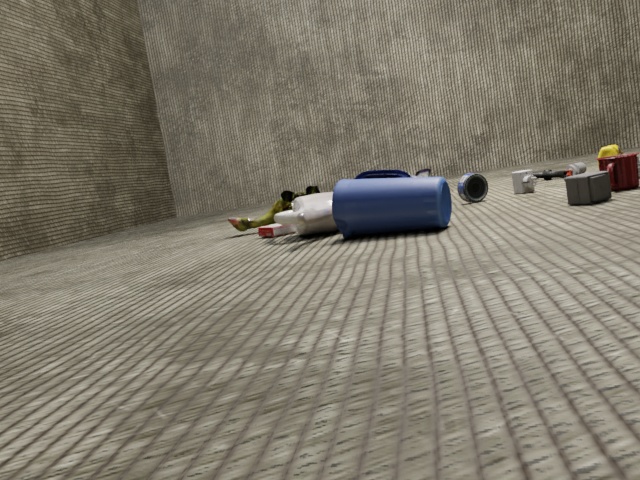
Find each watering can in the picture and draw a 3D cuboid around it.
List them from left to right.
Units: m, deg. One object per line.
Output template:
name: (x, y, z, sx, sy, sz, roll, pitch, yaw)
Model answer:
watering can: (0.004, -0.065, 1.295, 0.225, 0.103, 0.348, -10, 6, -13)

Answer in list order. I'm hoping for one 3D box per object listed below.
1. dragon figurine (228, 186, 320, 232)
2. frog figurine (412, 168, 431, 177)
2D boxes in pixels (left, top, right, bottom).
dragon figurine: (-0.096, -0.091, 1.683, 0.412, 0.122, 0.241, -12, -1, -30)
frog figurine: (0.308, -0.128, 1.545, 0.137, 0.120, 0.163, -2, 40, -16)
